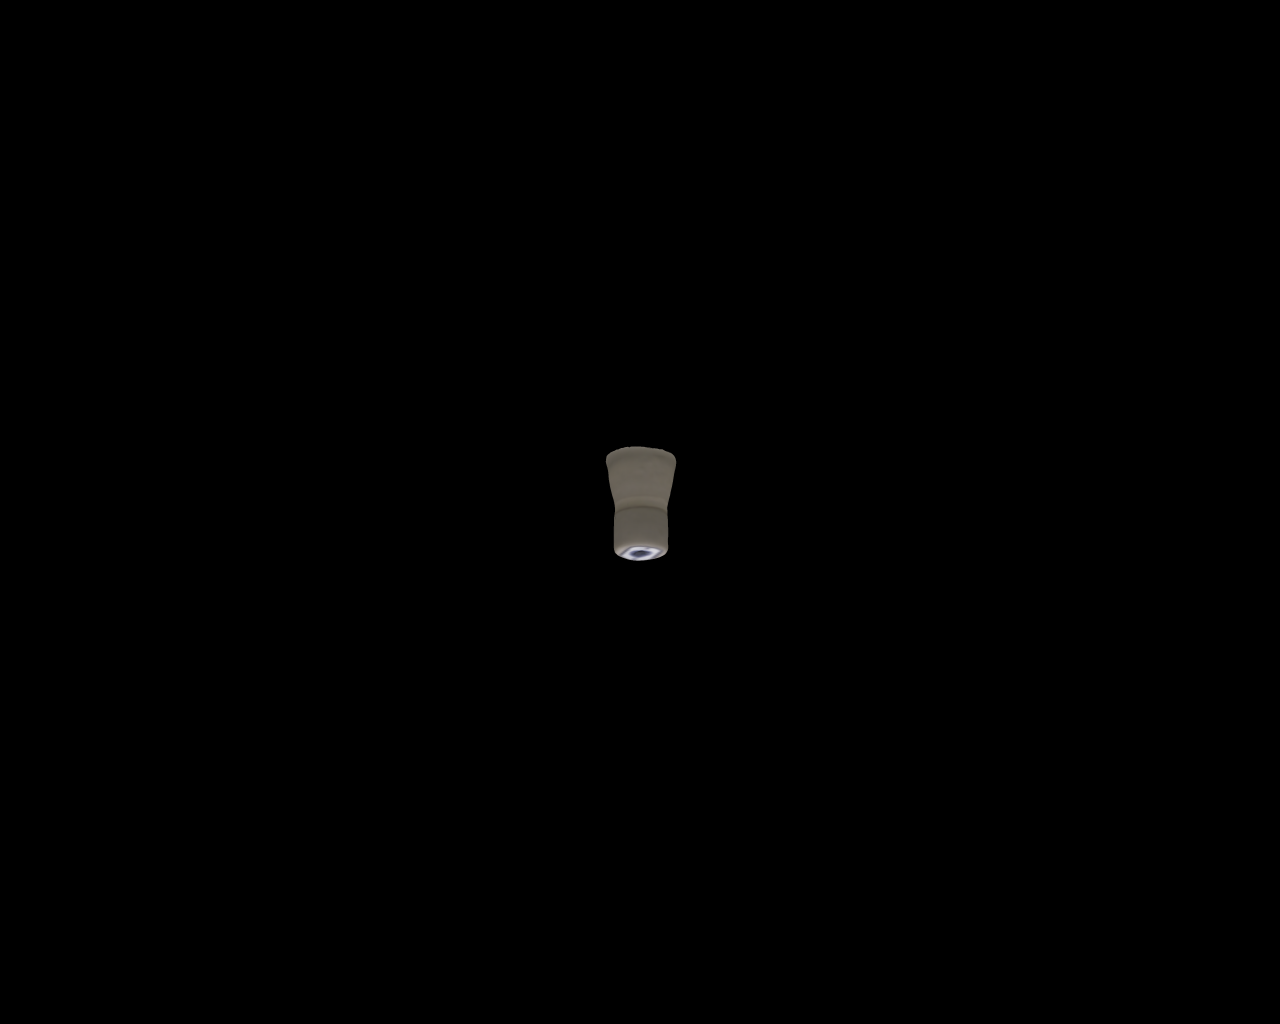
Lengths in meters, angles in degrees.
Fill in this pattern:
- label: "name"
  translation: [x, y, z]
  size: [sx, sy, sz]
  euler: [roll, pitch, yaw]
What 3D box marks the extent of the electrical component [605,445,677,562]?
- label: "electrical component"
  translation: [0.001, -0.003, 0.650]
  size: [0.044, 0.065, 0.044]
  euler: [0, -20, 0]
